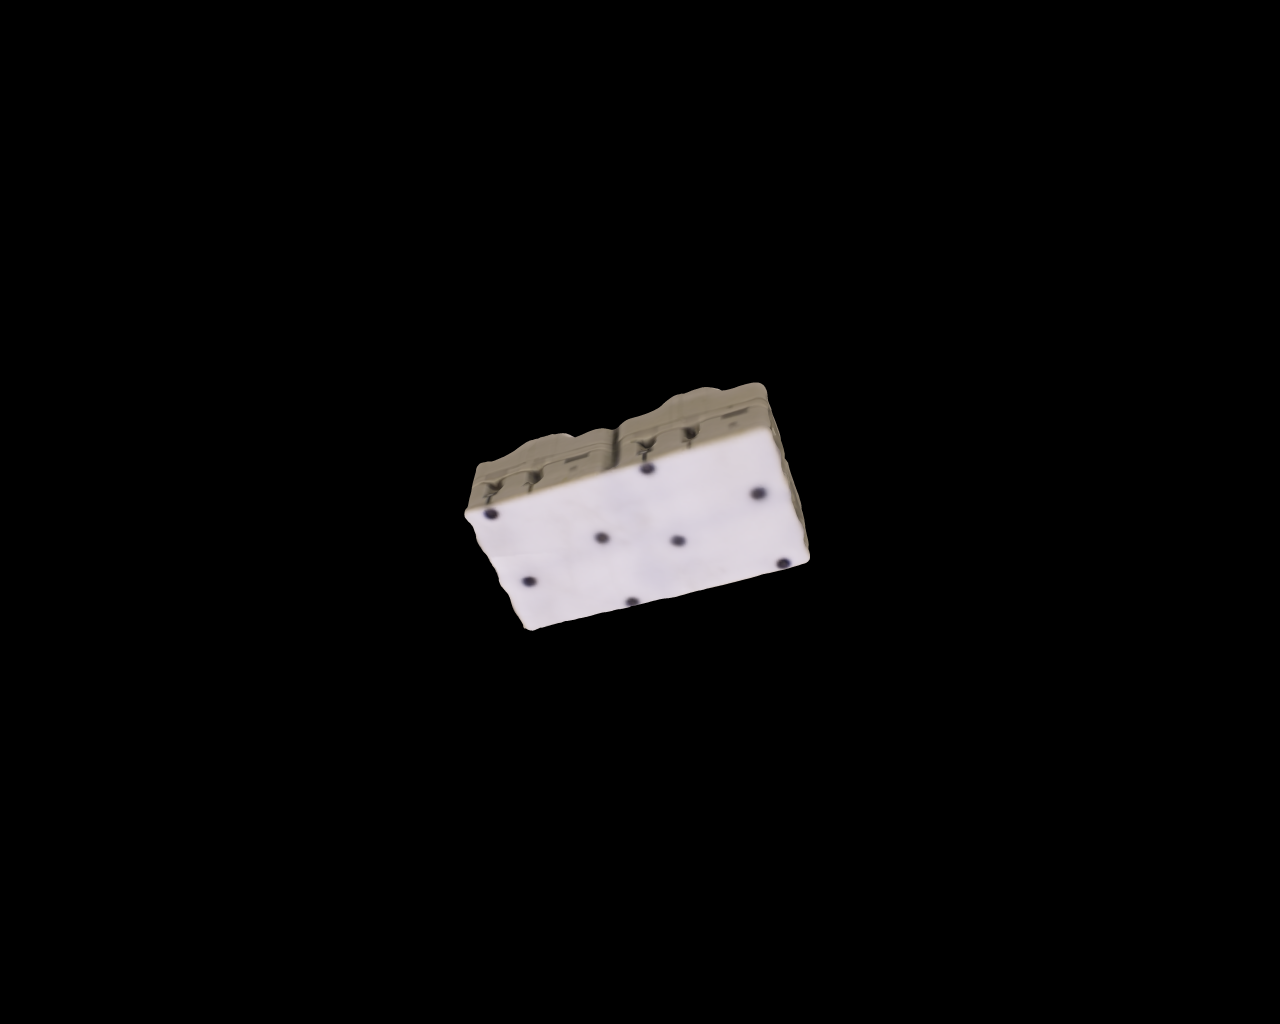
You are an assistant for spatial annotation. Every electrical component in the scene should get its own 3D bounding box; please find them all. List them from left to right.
[{"bbox_3d":[0.001,-0.003,0.650,0.186,0.105,0.060,-15,36,11],"label":"electrical component"}]
